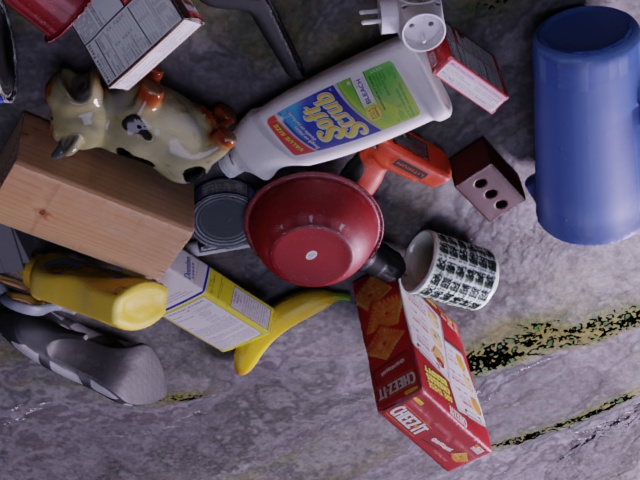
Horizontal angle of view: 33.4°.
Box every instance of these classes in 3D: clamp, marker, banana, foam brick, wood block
[{"bbox_3d":[-0.052,-0.260,1.035,0.209,0.036,0.165,27,124,-28],"label":"clamp"},{"bbox_3d":[-0.101,0.003,1.284,0.121,0.020,0.020,-9,133,1],"label":"marker"},{"bbox_3d":[-0.053,0.115,1.381,0.198,0.037,0.069,-35,126,23],"label":"banana"},{"bbox_3d":[0.192,-0.069,1.230,0.053,0.051,0.078,-34,128,23],"label":"foam brick"},{"bbox_3d":[-0.249,-0.045,1.174,0.205,0.090,0.091,22,127,-25],"label":"wood block"}]

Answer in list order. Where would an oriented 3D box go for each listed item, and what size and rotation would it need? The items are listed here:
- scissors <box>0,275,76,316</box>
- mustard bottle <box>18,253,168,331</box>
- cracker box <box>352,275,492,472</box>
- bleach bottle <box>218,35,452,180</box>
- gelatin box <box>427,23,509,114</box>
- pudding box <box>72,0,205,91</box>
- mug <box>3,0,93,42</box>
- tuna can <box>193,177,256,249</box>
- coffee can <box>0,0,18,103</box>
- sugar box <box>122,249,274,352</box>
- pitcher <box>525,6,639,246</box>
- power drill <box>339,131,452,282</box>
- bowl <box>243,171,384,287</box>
[{"bbox_3d":[-0.309,0.085,1.295,0.201,0.096,0.016,22,99,-21],"label":"scissors"},{"bbox_3d":[-0.278,0.054,1.239,0.192,0.096,0.058,14,102,29],"label":"mustard bottle"},{"bbox_3d":[0.122,0.155,1.318,0.072,0.213,0.164,-32,129,20],"label":"cracker box"},{"bbox_3d":[0.007,-0.124,1.138,0.251,0.068,0.102,-25,103,18],"label":"bleach bottle"},{"bbox_3d":[0.150,-0.180,1.107,0.089,0.073,0.030,28,125,-29],"label":"gelatin box"},{"bbox_3d":[-0.179,-0.212,1.028,0.114,0.090,0.039,-36,170,25],"label":"pudding box"},{"bbox_3d":[-0.250,-0.254,0.990,0.081,0.093,0.117,38,88,-28],"label":"mug"},{"bbox_3d":[-0.111,-0.032,1.241,0.086,0.034,0.086,-3,133,-4],"label":"tuna can"},{"bbox_3d":[-0.374,-0.177,1.028,0.140,0.103,0.103,-5,133,-3],"label":"coffee can"},{"bbox_3d":[-0.151,0.072,1.314,0.094,0.048,0.176,-24,131,37],"label":"sugar box"},{"bbox_3d":[0.300,-0.120,1.141,0.149,0.145,0.243,-15,130,1],"label":"pitcher"},{"bbox_3d":[0.066,-0.040,1.236,0.184,0.057,0.188,26,124,-25],"label":"power drill"},{"bbox_3d":[-0.008,0.001,1.200,0.162,0.055,0.162,1,131,1],"label":"bowl"}]
